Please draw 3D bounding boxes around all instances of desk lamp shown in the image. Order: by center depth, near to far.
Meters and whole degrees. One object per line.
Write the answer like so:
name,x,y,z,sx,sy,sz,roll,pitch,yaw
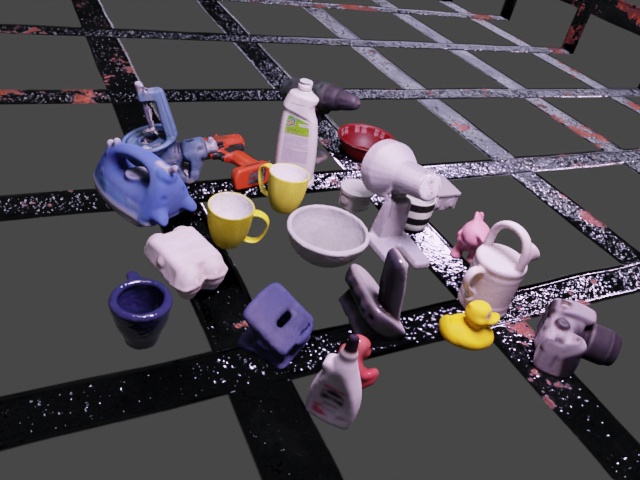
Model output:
desk lamp,0.167,-0.078,1.188,0.118,0.213,0.202,-9,41,-28

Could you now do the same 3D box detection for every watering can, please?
watering can,0.345,0.046,1.093,0.100,0.194,0.173,31,39,23

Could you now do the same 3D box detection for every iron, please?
iron,-0.371,-0.133,1.153,0.257,0.141,0.119,29,39,21

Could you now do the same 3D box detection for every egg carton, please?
egg carton,-0.243,0.037,1.025,0.107,0.069,0.150,-23,49,-39

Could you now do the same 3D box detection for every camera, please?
camera,0.469,0.178,1.034,0.136,0.101,0.143,22,37,12

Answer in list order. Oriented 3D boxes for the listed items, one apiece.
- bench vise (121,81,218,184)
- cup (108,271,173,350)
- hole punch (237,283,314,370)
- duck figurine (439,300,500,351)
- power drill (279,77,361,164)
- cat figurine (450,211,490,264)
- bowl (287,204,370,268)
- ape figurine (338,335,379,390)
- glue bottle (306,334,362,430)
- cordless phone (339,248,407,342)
bench vise,-0.332,-0.237,1.239,0.208,0.220,0.121,-10,42,-29
cup,-0.281,0.113,0.887,0.092,0.095,0.117,-9,41,-28
hole punch,-0.066,0.136,0.928,0.101,0.091,0.109,25,37,16
duck figurine,0.271,0.145,1.029,0.104,0.086,0.077,10,36,-4
power drill,-0.010,-0.304,1.442,0.229,0.208,0.076,31,39,23
cat figurine,0.334,-0.014,1.236,0.067,0.118,0.128,22,37,13
bowl,0.011,0.004,1.146,0.167,0.075,0.167,9,36,-6
ape figurine,0.056,0.187,0.897,0.076,0.092,0.077,-6,40,-25
glue bottle,0.029,0.194,0.809,0.078,0.173,0.037,21,36,11
cordless phone,0.105,0.071,0.990,0.094,0.185,0.147,-6,40,-24
